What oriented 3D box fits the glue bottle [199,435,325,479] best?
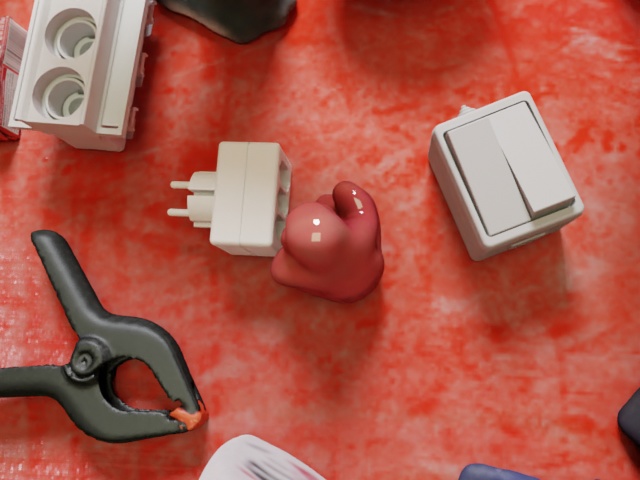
[{"bbox_3d":[-0.036,0.138,0.279,0.078,0.173,0.037,24,84,10],"label":"glue bottle"}]

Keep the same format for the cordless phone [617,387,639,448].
[{"bbox_3d":[0.230,0.083,0.251,0.094,0.185,0.147,38,87,11],"label":"cordless phone"}]

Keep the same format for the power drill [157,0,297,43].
[{"bbox_3d":[-0.088,-0.210,0.326,0.229,0.208,0.076,28,85,11],"label":"power drill"}]

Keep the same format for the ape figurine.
[{"bbox_3d":[0.003,0.001,0.339,0.078,0.092,0.076,-29,78,1],"label":"ape figurine"}]

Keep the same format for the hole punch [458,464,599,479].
[{"bbox_3d":[0.117,0.180,0.296,0.101,0.091,0.109,12,82,9],"label":"hole punch"}]
